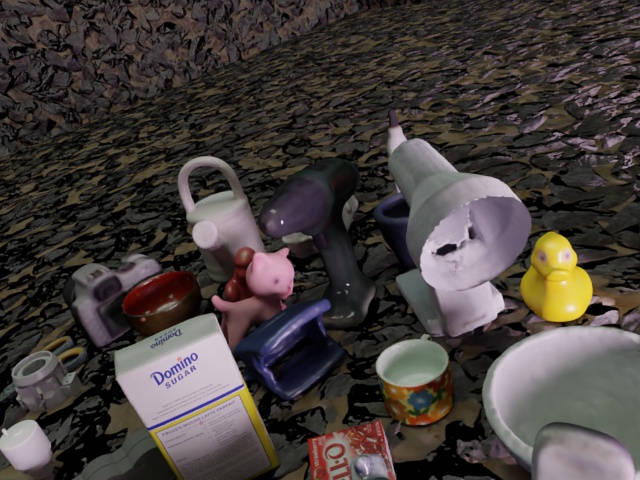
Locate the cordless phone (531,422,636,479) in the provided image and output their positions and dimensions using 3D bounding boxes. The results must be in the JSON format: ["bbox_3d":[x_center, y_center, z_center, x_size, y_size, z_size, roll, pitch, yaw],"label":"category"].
[{"bbox_3d":[0.182,0.187,0.308,0.147,0.185,0.094,4,34,34],"label":"cordless phone"}]

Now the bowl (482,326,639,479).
[{"bbox_3d":[0.223,0.150,0.472,0.167,0.075,0.167,-13,28,7],"label":"bowl"}]

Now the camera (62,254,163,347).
[{"bbox_3d":[-0.329,0.074,0.883,0.136,0.101,0.143,12,39,42],"label":"camera"}]

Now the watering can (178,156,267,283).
[{"bbox_3d":[-0.154,-0.035,0.888,0.101,0.194,0.172,-22,28,-11],"label":"watering can"}]

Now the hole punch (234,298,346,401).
[{"bbox_3d":[-0.043,0.115,0.664,0.109,0.091,0.100,-34,33,-31],"label":"hole punch"}]

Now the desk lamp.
[{"bbox_3d":[0.139,0.003,0.638,0.118,0.214,0.203,-20,28,-6],"label":"desk lamp"}]

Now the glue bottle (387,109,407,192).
[{"bbox_3d":[0.131,-0.128,0.927,0.037,0.173,0.078,-11,28,11],"label":"glue bottle"}]

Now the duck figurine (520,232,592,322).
[{"bbox_3d":[0.268,0.030,0.656,0.077,0.086,0.104,-6,29,19],"label":"duck figurine"}]

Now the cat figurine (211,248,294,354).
[{"bbox_3d":[-0.080,0.067,0.741,0.128,0.118,0.067,-27,29,-19],"label":"cat figurine"}]

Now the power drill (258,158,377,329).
[{"bbox_3d":[0.007,0.003,0.716,0.075,0.209,0.230,-4,30,23],"label":"power drill"}]

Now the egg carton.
[{"bbox_3d":[0.003,-0.032,0.932,0.107,0.069,0.150,-6,29,18],"label":"egg carton"}]

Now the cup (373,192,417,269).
[{"bbox_3d":[0.130,-0.016,0.806,0.091,0.095,0.118,-5,30,20],"label":"cup"}]

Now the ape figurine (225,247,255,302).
[{"bbox_3d":[-0.097,0.053,0.806,0.077,0.092,0.076,-4,30,22],"label":"ape figurine"}]

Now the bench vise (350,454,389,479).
[{"bbox_3d":[0.027,0.200,0.329,0.121,0.220,0.206,-24,28,-13],"label":"bench vise"}]
